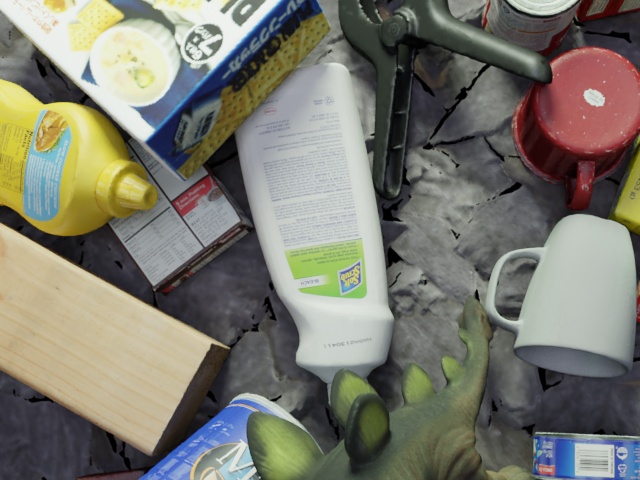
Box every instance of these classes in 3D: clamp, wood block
[{"bbox_3d":[0.075,-0.156,0.794,0.165,0.036,0.210,-29,72,35],"label":"clamp"},{"bbox_3d":[-0.181,0.068,0.784,0.206,0.091,0.090,28,85,7],"label":"wood block"}]

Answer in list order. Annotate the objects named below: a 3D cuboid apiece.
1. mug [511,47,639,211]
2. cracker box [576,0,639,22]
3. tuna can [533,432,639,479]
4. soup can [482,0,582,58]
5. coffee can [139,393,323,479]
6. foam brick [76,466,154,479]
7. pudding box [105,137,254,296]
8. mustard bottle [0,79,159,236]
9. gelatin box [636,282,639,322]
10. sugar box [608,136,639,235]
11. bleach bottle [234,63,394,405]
[{"bbox_3d":[0.190,-0.080,0.780,0.093,0.081,0.117,5,82,5],"label":"mug"},{"bbox_3d":[0.284,-0.272,0.804,0.213,0.072,0.164,-12,82,2],"label":"cracker box"},{"bbox_3d":[0.192,0.153,0.746,0.086,0.086,0.034,2,80,5],"label":"tuna can"},{"bbox_3d":[0.157,-0.178,0.786,0.068,0.102,0.068,-1,82,4],"label":"soup can"},{"bbox_3d":[-0.073,0.186,0.724,0.103,0.103,0.140,47,56,9],"label":"coffee can"},{"bbox_3d":[-0.142,0.208,0.781,0.051,0.053,0.078,-9,80,3],"label":"foam brick"},{"bbox_3d":[-0.120,-0.028,0.819,0.090,0.039,0.113,-37,78,1],"label":"pudding box"},{"bbox_3d":[-0.195,-0.055,0.782,0.192,0.058,0.096,19,100,31],"label":"mustard bottle"},{"bbox_3d":[0.276,0.039,0.761,0.089,0.073,0.030,21,43,8],"label":"gelatin box"},{"bbox_3d":[0.310,-0.022,0.781,0.176,0.048,0.093,23,85,8],"label":"sugar box"},{"bbox_3d":[-0.005,0.001,0.795,0.102,0.068,0.251,-9,84,6],"label":"bleach bottle"}]
